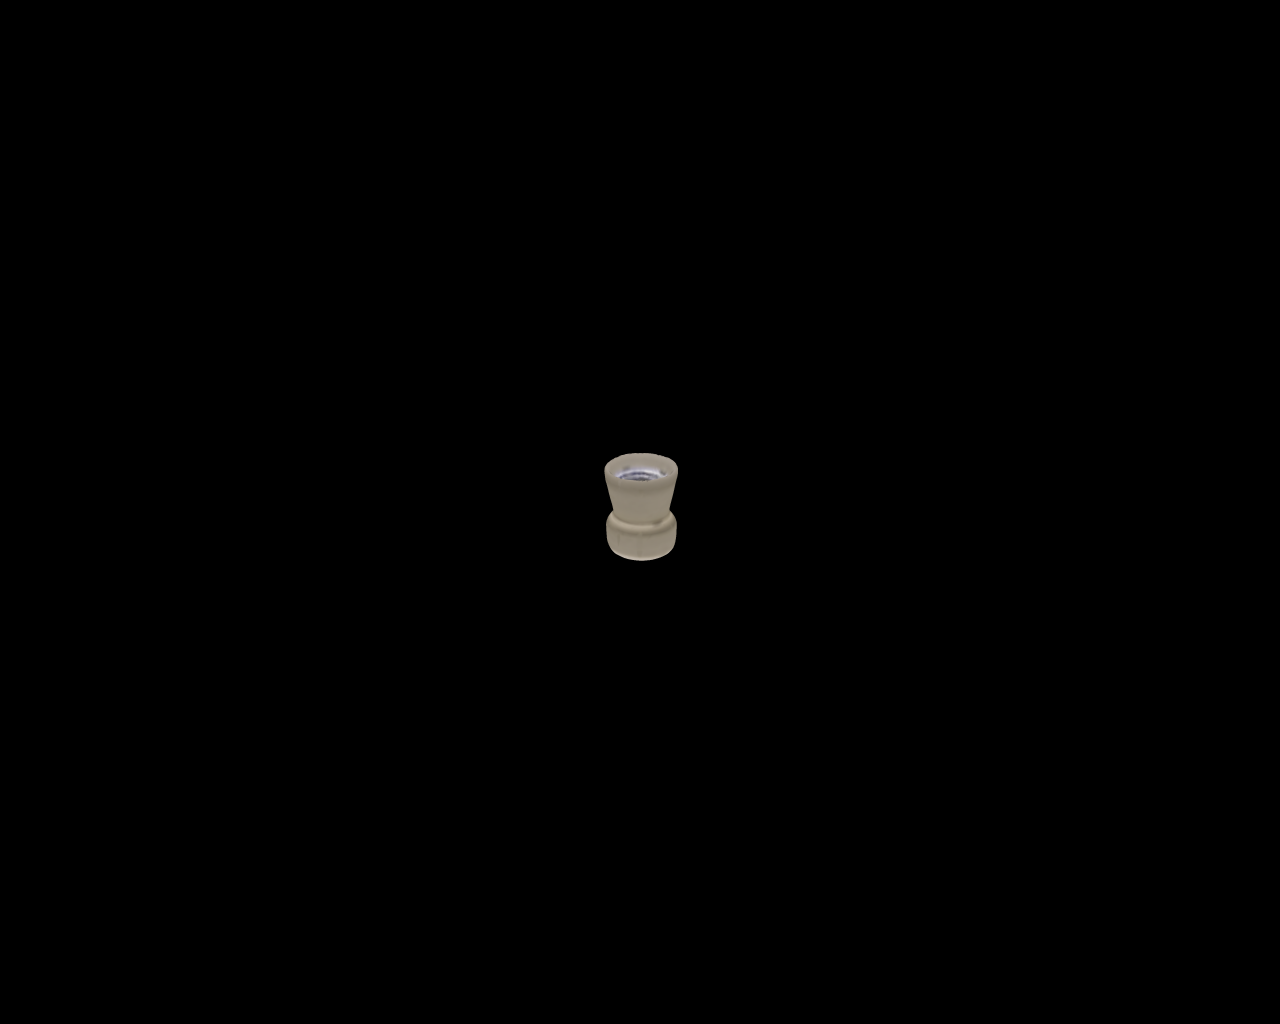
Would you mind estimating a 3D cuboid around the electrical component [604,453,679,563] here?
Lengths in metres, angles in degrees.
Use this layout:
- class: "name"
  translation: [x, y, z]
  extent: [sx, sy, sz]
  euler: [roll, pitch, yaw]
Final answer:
- class: "electrical component"
  translation: [0.001, -0.003, 0.650]
  extent: [0.045, 0.055, 0.045]
  euler: [0, 25, 0]
